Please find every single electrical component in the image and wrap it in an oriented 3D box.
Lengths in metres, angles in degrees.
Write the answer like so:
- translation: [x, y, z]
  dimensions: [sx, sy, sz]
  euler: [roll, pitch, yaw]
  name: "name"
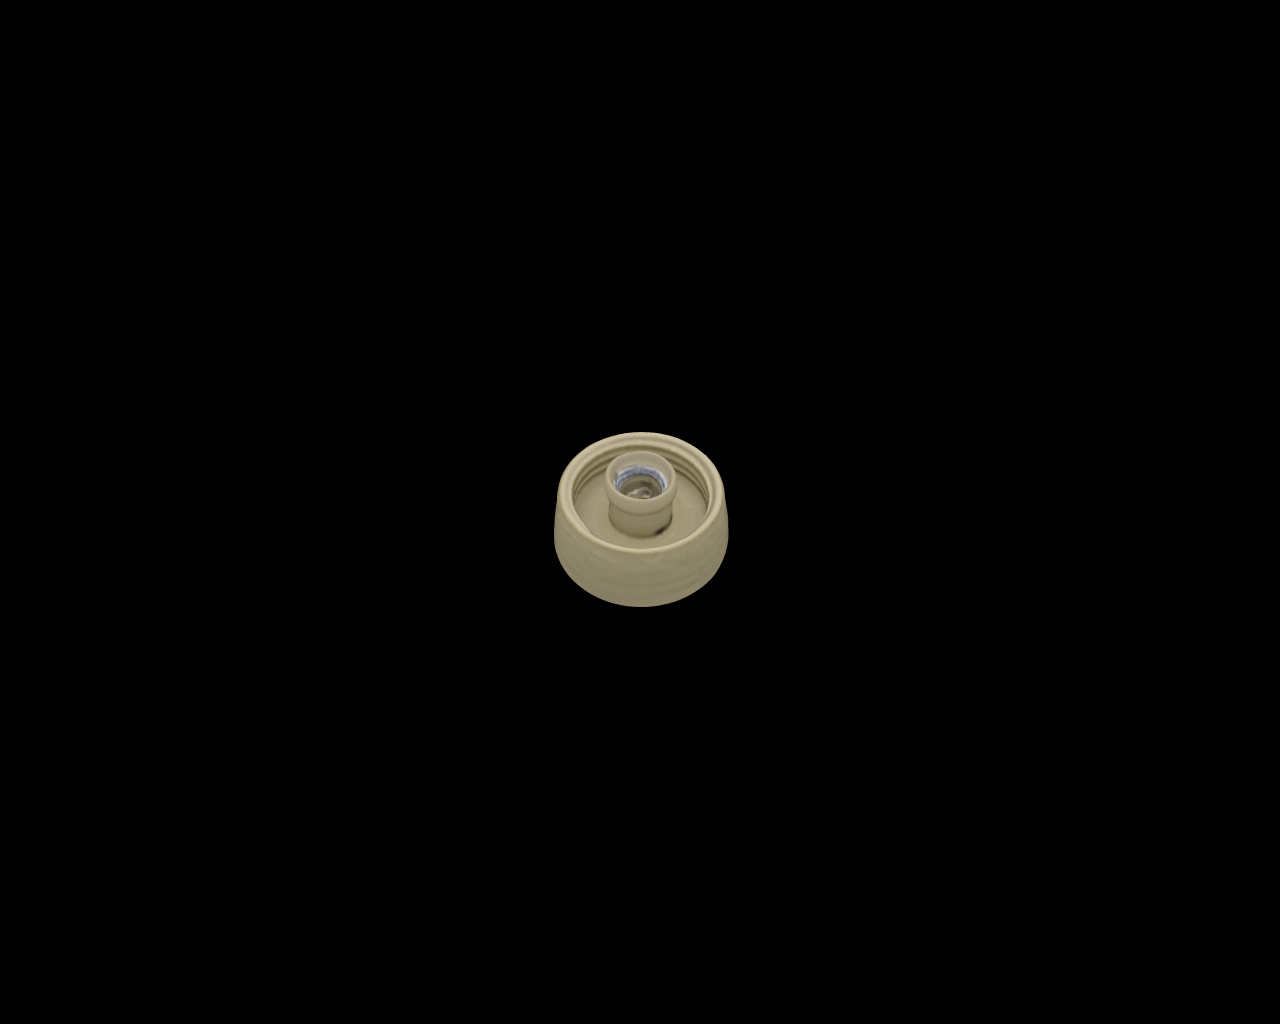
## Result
- translation: [0.001, -0.003, 0.650]
  dimensions: [0.108, 0.108, 0.060]
  euler: [0, -40, 0]
  name: "electrical component"
